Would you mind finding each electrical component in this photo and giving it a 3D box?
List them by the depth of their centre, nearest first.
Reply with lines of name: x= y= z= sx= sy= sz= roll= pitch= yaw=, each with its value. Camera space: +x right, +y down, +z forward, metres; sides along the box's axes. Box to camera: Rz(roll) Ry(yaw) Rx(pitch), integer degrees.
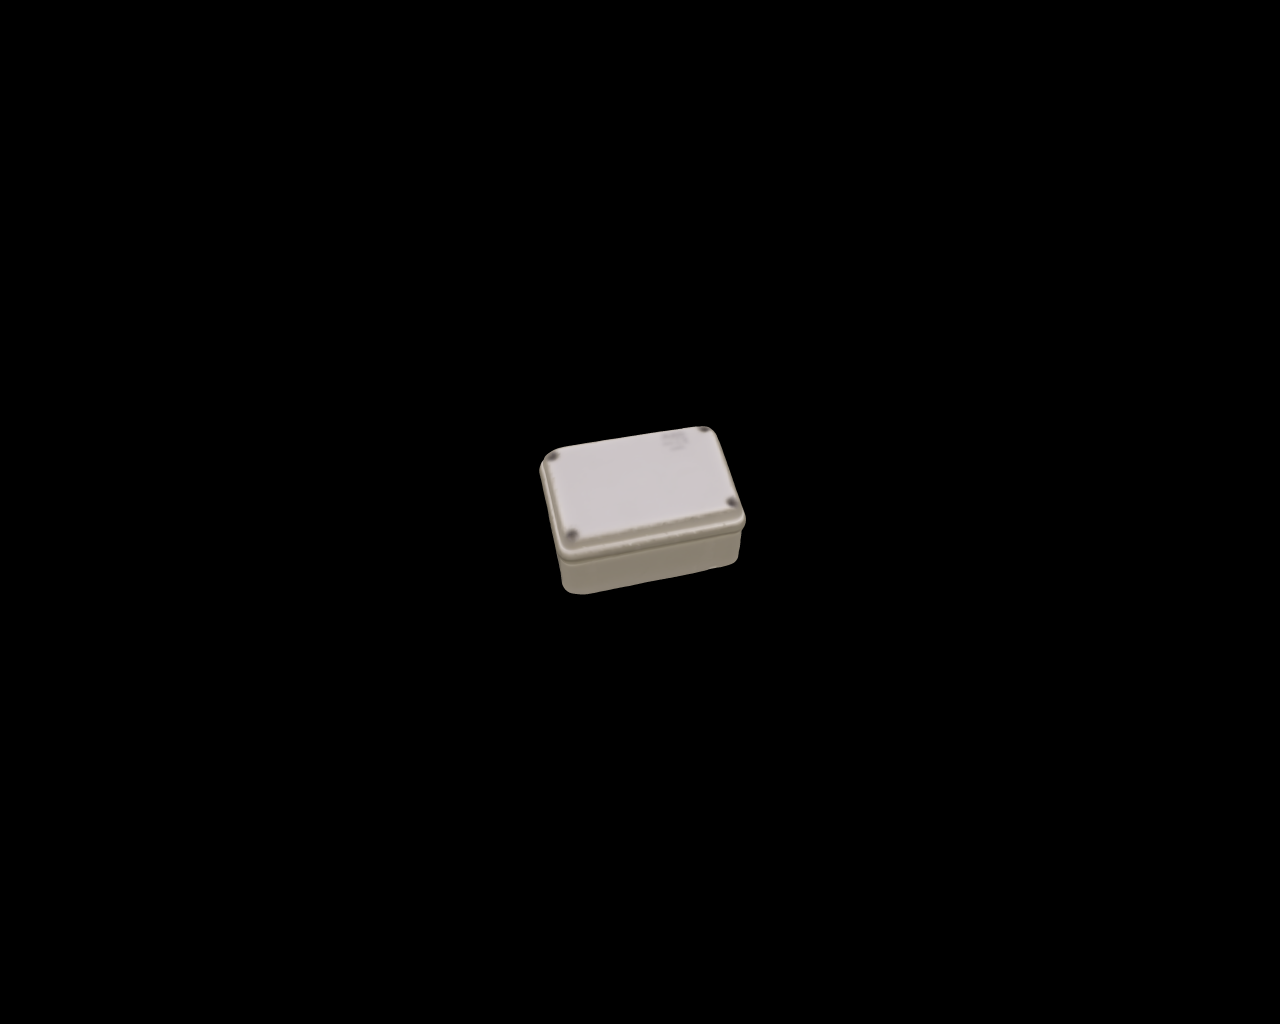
electrical component: x=0.001 y=-0.003 z=0.650 sx=0.113 sy=0.078 sz=0.057 roll=-10 pitch=-36 yaw=-8
